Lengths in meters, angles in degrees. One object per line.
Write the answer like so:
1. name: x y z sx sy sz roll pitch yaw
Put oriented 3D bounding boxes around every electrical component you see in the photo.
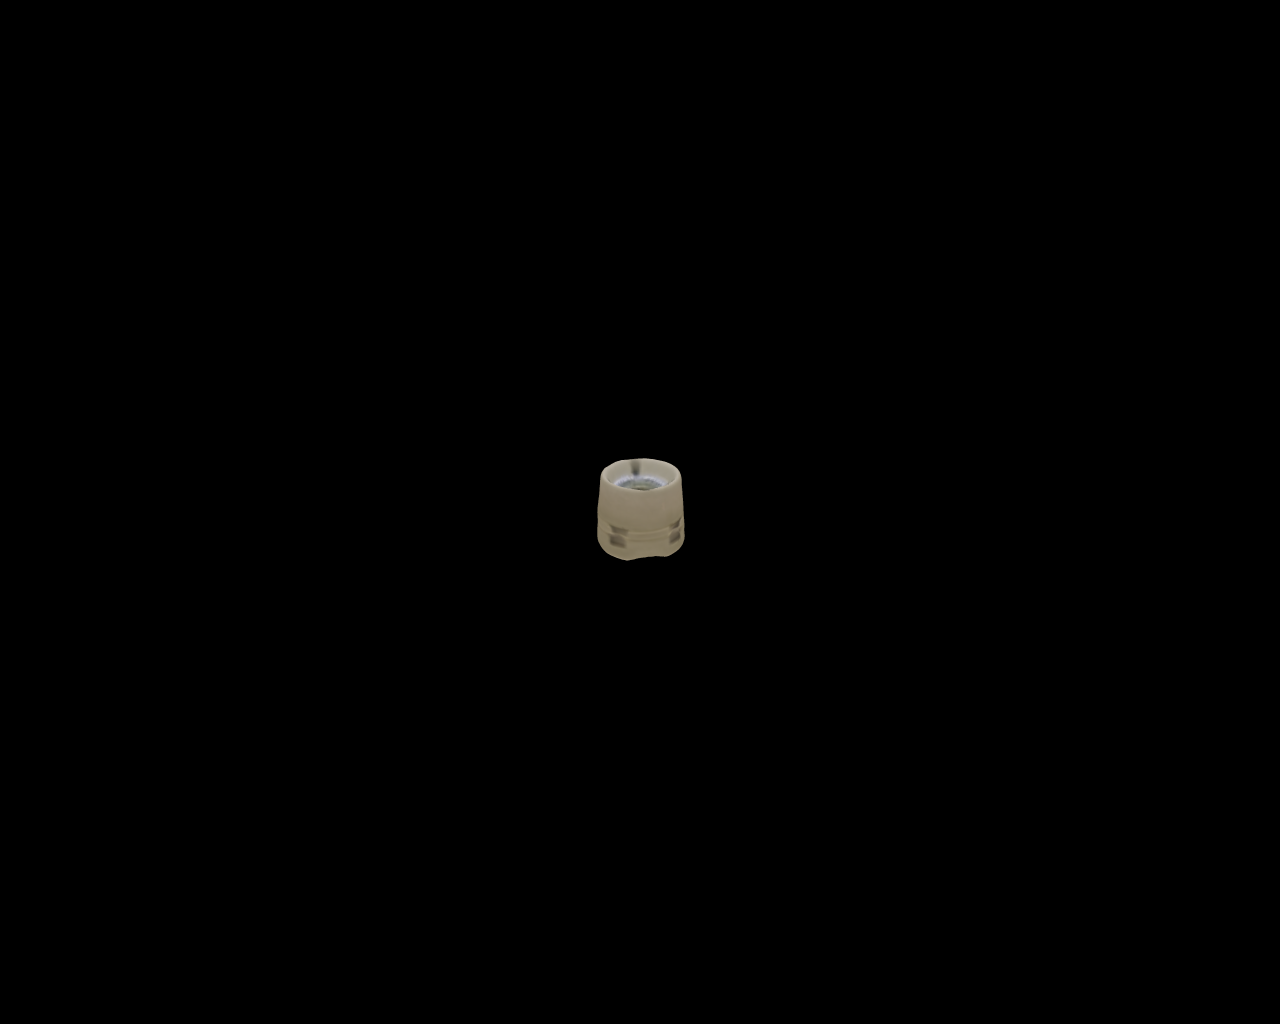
1. electrical component: 0.001 -0.003 0.650 0.055 0.047 0.055 0 27 0
